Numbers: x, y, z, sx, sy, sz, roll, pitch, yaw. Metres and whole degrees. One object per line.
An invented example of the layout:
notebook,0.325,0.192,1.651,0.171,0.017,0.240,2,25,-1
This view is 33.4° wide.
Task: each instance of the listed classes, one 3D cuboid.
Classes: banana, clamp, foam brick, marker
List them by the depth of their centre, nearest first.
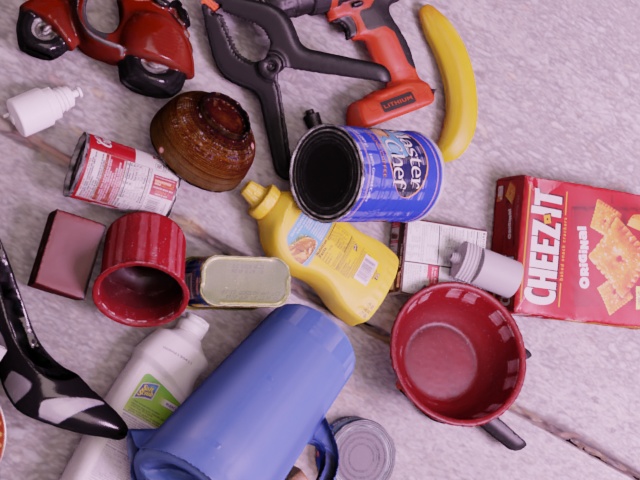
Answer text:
foam brick,-0.251,0.016,1.053,0.051,0.053,0.078,19,78,-21
clamp,-0.052,-0.177,1.142,0.210,0.036,0.165,38,104,-4
marker,0.009,-0.088,1.188,0.020,0.020,0.121,-22,95,-23
clamp,0.173,0.166,1.232,0.171,0.039,0.120,19,69,-19
banana,0.151,-0.177,1.246,0.069,0.037,0.198,1,86,-23

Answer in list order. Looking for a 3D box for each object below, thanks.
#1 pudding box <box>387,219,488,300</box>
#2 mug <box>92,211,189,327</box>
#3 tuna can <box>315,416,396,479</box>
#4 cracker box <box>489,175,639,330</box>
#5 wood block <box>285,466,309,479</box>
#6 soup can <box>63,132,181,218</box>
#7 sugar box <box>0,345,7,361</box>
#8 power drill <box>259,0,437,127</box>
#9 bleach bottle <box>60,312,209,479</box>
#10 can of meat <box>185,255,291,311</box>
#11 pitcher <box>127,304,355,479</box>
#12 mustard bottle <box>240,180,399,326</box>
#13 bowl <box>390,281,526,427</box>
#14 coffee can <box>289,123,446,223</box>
pudding box,0.135,0.025,1.225,0.113,0.039,0.090,9,82,-24
mug,-0.172,0.034,1.062,0.093,0.081,0.117,-9,134,5
tuna can,0.040,0.238,1.172,0.086,0.034,0.086,2,86,-22
cracker box,0.314,0.018,1.283,0.213,0.072,0.164,8,83,-22
wood block,-0.008,0.339,1.115,0.090,0.090,0.206,-39,102,-20
soup can,-0.198,-0.061,1.072,0.102,0.069,0.068,18,80,-22
sugar box,-0.382,0.096,0.957,0.176,0.048,0.093,28,79,6
power drill,0.039,-0.219,1.189,0.184,0.057,0.187,-21,95,-20
bleach bottle,-0.176,0.191,1.069,0.102,0.068,0.250,35,71,-21
can of meat,-0.089,0.044,1.103,0.102,0.084,0.057,2,86,-23
pitcher,-0.058,0.181,1.051,0.242,0.145,0.149,-49,127,-40
mustard bottle,-0.008,0.002,1.153,0.191,0.058,0.096,39,61,-16
bowl,0.144,0.130,1.182,0.162,0.055,0.162,5,71,-16
coffee can,0.052,-0.069,1.135,0.140,0.103,0.103,-2,87,-47
